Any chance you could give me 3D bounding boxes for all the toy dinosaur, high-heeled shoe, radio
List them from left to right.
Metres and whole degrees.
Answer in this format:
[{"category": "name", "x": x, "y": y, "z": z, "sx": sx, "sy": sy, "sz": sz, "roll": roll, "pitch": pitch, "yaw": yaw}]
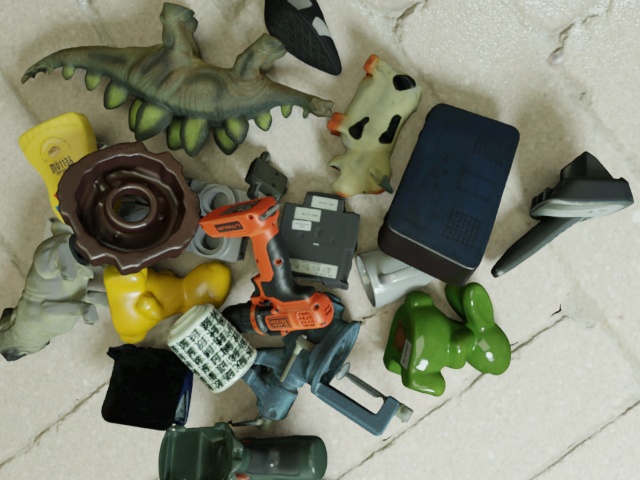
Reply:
[{"category": "toy dinosaur", "x": -0.208, "y": -0.229, "z": 0.775, "sx": 0.472, "sy": 0.105, "sz": 0.198, "roll": 17, "pitch": 97, "yaw": 8}, {"category": "high-heeled shoe", "x": -0.024, "y": -0.368, "z": 0.786, "sx": 0.248, "sy": 0.086, "sz": 0.145, "roll": 48, "pitch": 63, "yaw": -16}, {"category": "radio", "x": 0.172, "y": -0.066, "z": 0.719, "sx": 0.131, "sy": 0.073, "sz": 0.229, "roll": 22, "pitch": 65, "yaw": 5}]

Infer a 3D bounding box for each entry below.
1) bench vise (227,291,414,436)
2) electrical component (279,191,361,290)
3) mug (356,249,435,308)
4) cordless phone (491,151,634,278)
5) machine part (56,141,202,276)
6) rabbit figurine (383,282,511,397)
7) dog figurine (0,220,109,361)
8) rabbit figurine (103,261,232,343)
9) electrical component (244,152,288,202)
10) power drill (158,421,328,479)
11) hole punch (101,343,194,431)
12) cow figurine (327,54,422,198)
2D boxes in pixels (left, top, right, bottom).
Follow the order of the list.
[{"category": "bench vise", "x": 0.010, "y": 0.201, "z": 0.755, "sx": 0.241, "sy": 0.128, "sz": 0.223, "roll": 29, "pitch": 79, "yaw": 18}, {"category": "electrical component", "x": -0.002, "y": -0.002, "z": 0.779, "sx": 0.115, "sy": 0.058, "sz": 0.134, "roll": 12, "pitch": 77, "yaw": 2}, {"category": "mug", "x": 0.115, "y": 0.040, "z": 0.760, "sx": 0.107, "sy": 0.109, "sz": 0.081, "roll": -19, "pitch": 84, "yaw": -8}, {"category": "cordless phone", "x": 0.304, "y": -0.018, "z": 0.717, "sx": 0.184, "sy": 0.146, "sz": 0.089, "roll": -41, "pitch": 80, "yaw": 3}, {"category": "machine part", "x": -0.250, "y": -0.041, "z": 0.710, "sx": 0.179, "sy": 0.056, "sz": 0.179, "roll": 6, "pitch": 72, "yaw": -19}, {"category": "rabbit figurine", "x": 0.191, "y": 0.137, "z": 0.767, "sx": 0.170, "sy": 0.121, "sz": 0.159, "roll": 9, "pitch": 86, "yaw": -14}, {"category": "dog figurine", "x": -0.416, "y": 0.077, "z": 0.795, "sx": 0.191, "sy": 0.121, "sz": 0.172, "roll": -18, "pitch": 83, "yaw": 10}, {"category": "rabbit figurine", "x": -0.212, "y": 0.086, "z": 0.783, "sx": 0.173, "sy": 0.122, "sz": 0.162, "roll": -11, "pitch": 94, "yaw": -14}, {"category": "electrical component", "x": -0.076, "y": -0.088, "z": 0.789, "sx": 0.063, "sy": 0.094, "sz": 0.021, "roll": 32, "pitch": 135, "yaw": -24}, {"category": "power drill", "x": -0.121, "y": 0.296, "z": 0.718, "sx": 0.232, "sy": 0.207, "sz": 0.086, "roll": -11, "pitch": 58, "yaw": 22}, {"category": "hole punch", "x": -0.251, "y": 0.223, "z": 0.810, "sx": 0.142, "sy": 0.092, "sz": 0.116, "roll": 7, "pitch": 70, "yaw": 7}, {"category": "cow figurine", "x": 0.077, "y": -0.148, "z": 0.766, "sx": 0.127, "sy": 0.085, "sz": 0.195, "roll": 31, "pitch": 93, "yaw": 9}]
